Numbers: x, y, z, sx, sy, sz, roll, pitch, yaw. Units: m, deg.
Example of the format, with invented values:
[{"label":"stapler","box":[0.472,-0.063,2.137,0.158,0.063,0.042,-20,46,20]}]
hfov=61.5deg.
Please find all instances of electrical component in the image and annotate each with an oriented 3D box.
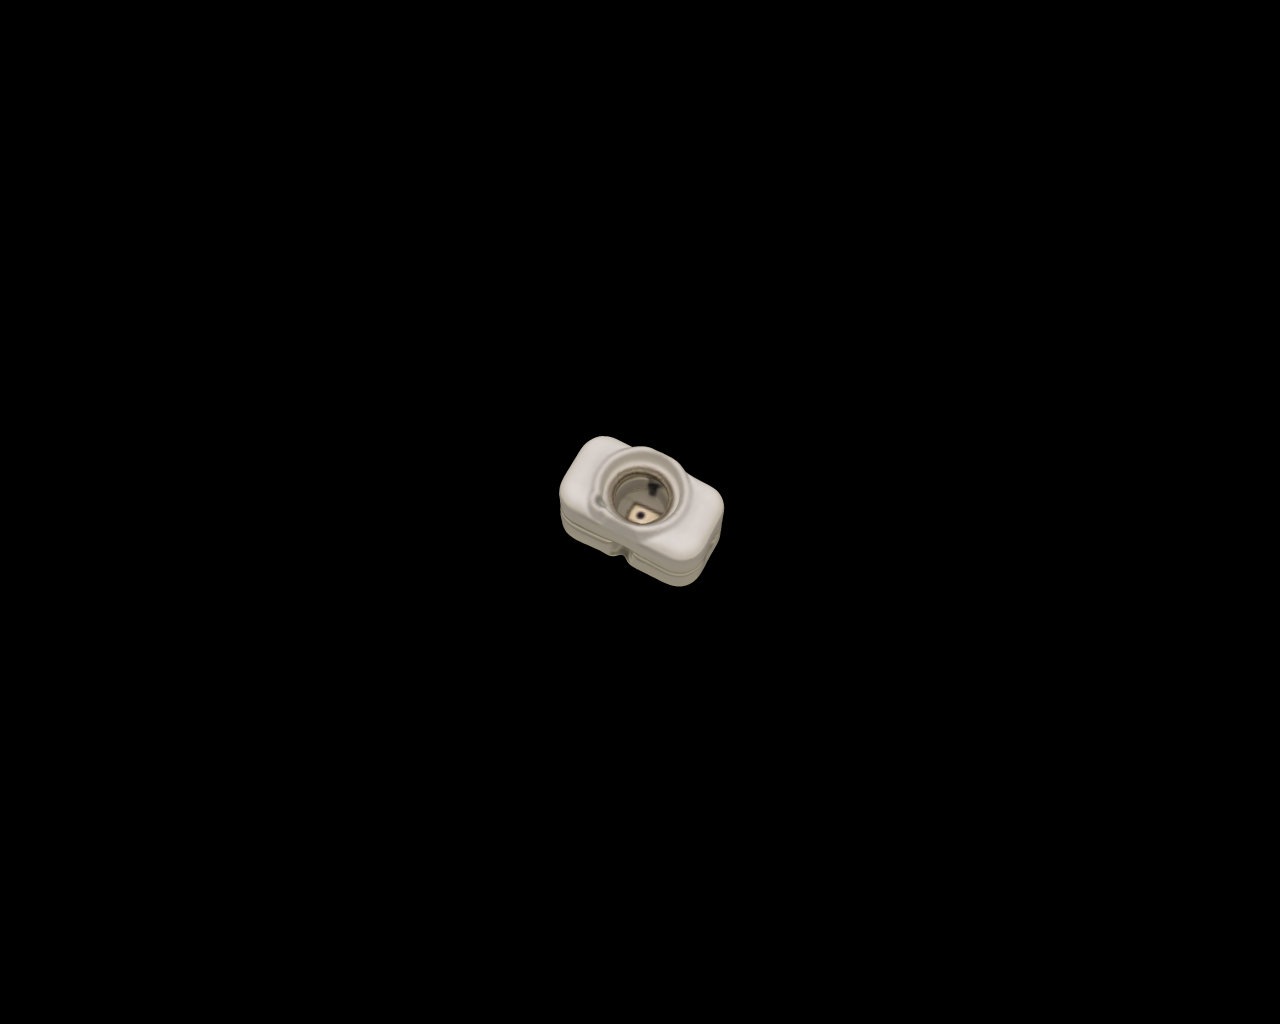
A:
[{"label":"electrical component","box":[0.001,-0.003,0.650,0.095,0.054,0.059,26,-20,11]}]
